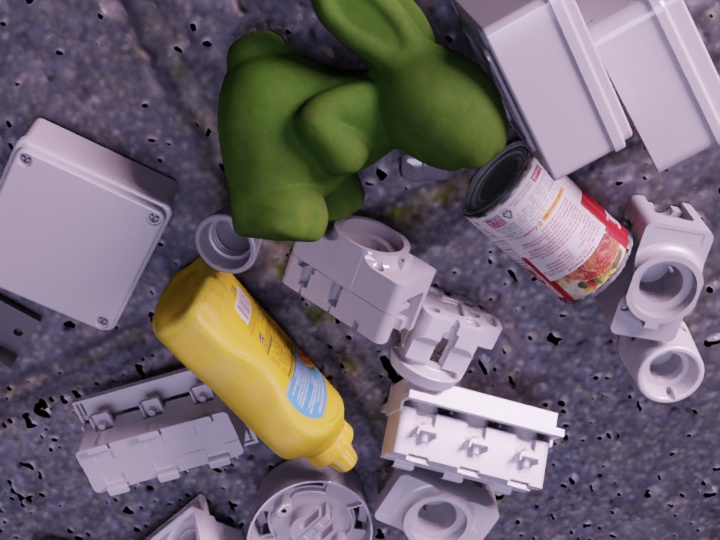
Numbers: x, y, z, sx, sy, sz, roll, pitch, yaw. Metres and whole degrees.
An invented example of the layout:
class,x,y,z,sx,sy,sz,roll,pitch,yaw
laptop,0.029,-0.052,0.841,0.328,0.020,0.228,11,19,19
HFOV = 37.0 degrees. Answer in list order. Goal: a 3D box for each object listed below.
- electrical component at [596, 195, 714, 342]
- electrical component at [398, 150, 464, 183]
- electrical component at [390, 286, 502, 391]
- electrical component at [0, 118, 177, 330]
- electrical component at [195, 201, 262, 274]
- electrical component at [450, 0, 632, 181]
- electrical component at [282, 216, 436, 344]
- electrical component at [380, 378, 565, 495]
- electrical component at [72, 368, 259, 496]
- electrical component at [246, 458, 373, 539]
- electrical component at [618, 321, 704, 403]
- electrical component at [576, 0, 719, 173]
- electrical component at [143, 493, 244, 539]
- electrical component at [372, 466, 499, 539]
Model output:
class,x,y,z,sx,sy,sz,roll,pitch,yaw
electrical component,0.210,0.001,0.767,0.050,0.055,0.089,9,117,-7
electrical component,0.058,-0.078,0.733,0.061,0.035,0.035,-3,118,-3
electrical component,0.056,0.051,0.788,0.078,0.058,0.057,18,113,-11
electrical component,-0.196,-0.030,0.736,0.109,0.056,0.108,25,114,-14
electrical component,-0.080,-0.032,0.734,0.044,0.065,0.044,8,121,14
electrical component,0.109,-0.126,0.665,0.056,0.108,0.108,-28,115,6
electrical component,0.000,0.000,0.741,0.089,0.050,0.055,32,118,23
electrical component,0.081,0.127,0.816,0.121,0.078,0.063,16,71,-10
electrical component,-0.148,0.122,0.814,0.121,0.063,0.078,-16,117,6
electrical component,-0.040,0.201,0.859,0.099,0.064,0.099,-1,118,-2
electrical component,0.227,0.067,0.807,0.055,0.047,0.055,-1,118,-2
electrical component,0.188,-0.130,0.686,0.057,0.078,0.113,-28,115,15
electrical component,-0.154,0.253,0.881,0.121,0.078,0.063,-40,134,17
electrical component,0.060,0.183,0.858,0.089,0.055,0.050,25,114,-14
